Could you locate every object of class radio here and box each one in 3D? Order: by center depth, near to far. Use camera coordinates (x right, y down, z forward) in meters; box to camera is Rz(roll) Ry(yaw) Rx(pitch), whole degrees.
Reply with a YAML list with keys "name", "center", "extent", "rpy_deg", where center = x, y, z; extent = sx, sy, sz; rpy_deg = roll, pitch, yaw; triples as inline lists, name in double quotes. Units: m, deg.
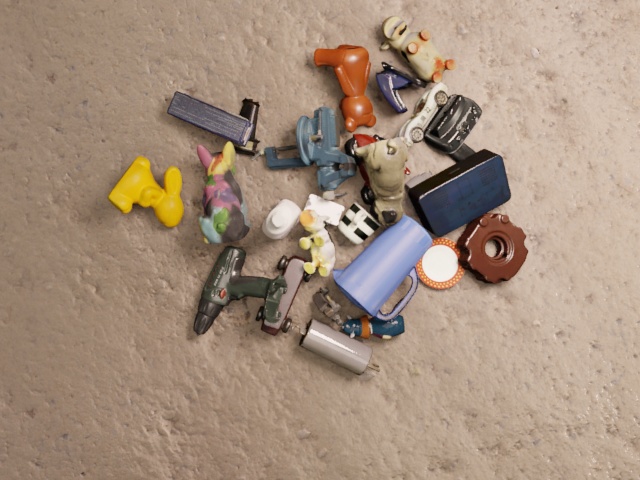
- name: "radio"
  center: [0.347, -0.113, 1.320]
  extent: [0.230, 0.073, 0.131]
  rpy_deg: [-28, 114, -1]

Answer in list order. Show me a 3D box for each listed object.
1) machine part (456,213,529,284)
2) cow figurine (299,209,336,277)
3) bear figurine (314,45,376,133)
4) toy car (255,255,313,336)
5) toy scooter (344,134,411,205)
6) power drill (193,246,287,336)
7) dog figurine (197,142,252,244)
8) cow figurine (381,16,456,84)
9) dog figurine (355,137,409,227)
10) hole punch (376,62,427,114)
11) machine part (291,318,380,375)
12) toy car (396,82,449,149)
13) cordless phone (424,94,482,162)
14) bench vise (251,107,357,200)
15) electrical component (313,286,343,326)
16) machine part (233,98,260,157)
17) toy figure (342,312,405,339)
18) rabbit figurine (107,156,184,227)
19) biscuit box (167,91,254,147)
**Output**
- name: "machine part"
  center: [0.431, 0.021, 1.340]
  extent: [0.179, 0.056, 0.179]
  rpy_deg: [0, 90, -12]
- name: "cow figurine"
  center: [-0.001, -0.005, 1.289]
  extent: [0.068, 0.098, 0.167]
  rpy_deg: [3, 115, 25]
- name: "bear figurine"
  center: [0.071, -0.370, 1.316]
  extent: [0.120, 0.132, 0.195]
  rpy_deg: [-27, 125, -34]
- name: "toy car"
  center: [-0.088, 0.135, 1.324]
  extent: [0.089, 0.053, 0.202]
  rpy_deg: [23, 85, -5]
- name: "toy scooter"
  center: [0.147, -0.186, 1.327]
  extent: [0.135, 0.075, 0.183]
  rpy_deg: [-21, 94, -4]
- name: "power drill"
  center: [-0.189, 0.138, 1.282]
  extent: [0.208, 0.086, 0.232]
  rpy_deg: [11, 81, 31]
- name: "dog figurine"
  center: [-0.234, -0.116, 1.260]
  extent: [0.109, 0.191, 0.219]
  rpy_deg: [-7, 106, 3]
- name: "cow figurine"
  center: [0.229, -0.469, 1.318]
  extent: [0.195, 0.127, 0.085]
  rpy_deg: [41, 89, -17]
- name: "dog figurine"
  center: [0.159, -0.127, 1.218]
  extent: [0.121, 0.172, 0.190]
  rpy_deg: [-13, 91, 4]
- name: "hole punch"
  center: [0.186, -0.369, 1.306]
  extent: [0.116, 0.142, 0.092]
  rpy_deg: [34, 113, 7]
- name: "machine part"
  center: [0.039, 0.262, 1.319]
  extent: [0.243, 0.079, 0.079]
  rpy_deg: [26, 89, -2]
- name: "toy car"
  center: [0.247, -0.299, 1.319]
  extent: [0.056, 0.073, 0.201]
  rpy_deg: [37, 78, -11]
- name: "cordless phone"
  center: [0.368, -0.261, 1.346]
  extent: [0.184, 0.089, 0.146]
  rpy_deg: [36, 87, -14]
- name: "bench vise"
  center: [-0.035, -0.201, 1.298]
  extent: [0.241, 0.129, 0.223]
  rpy_deg: [-2, 106, 20]
- name: "electrical component"
  center: [0.021, 0.157, 1.312]
  extent: [0.045, 0.102, 0.078]
  rpy_deg: [-46, 116, 4]
- name: "machine part"
  center: [-0.181, -0.279, 1.327]
  extent: [0.084, 0.039, 0.138]
  rpy_deg: [9, 92, 6]
- name: "toy figure"
  center: [0.132, 0.216, 1.334]
  extent: [0.155, 0.064, 0.057]
  rpy_deg: [-4, 126, 1]
- name: "rabbit figurine"
  center: [-0.398, -0.108, 1.293]
  extent: [0.173, 0.122, 0.162]
  rpy_deg: [41, 78, -16]
- name: "biscuit box"
  center: [-0.263, -0.291, 1.290]
  extent: [0.203, 0.059, 0.062]
  rpy_deg: [25, 94, 9]
